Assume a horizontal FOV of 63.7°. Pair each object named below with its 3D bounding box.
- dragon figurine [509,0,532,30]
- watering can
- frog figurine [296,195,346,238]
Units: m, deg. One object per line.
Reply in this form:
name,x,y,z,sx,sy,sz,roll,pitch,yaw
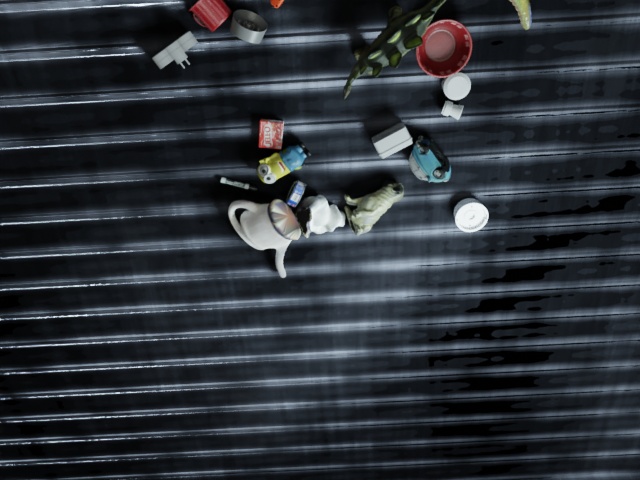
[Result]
dragon figurine,0.441,-0.757,1.375,0.242,0.124,0.403,-1,117,20
watering can,-0.155,-0.013,1.718,0.222,0.106,0.342,-17,124,36
frog figurine,0.005,-0.086,1.713,0.161,0.124,0.135,-16,114,-33
